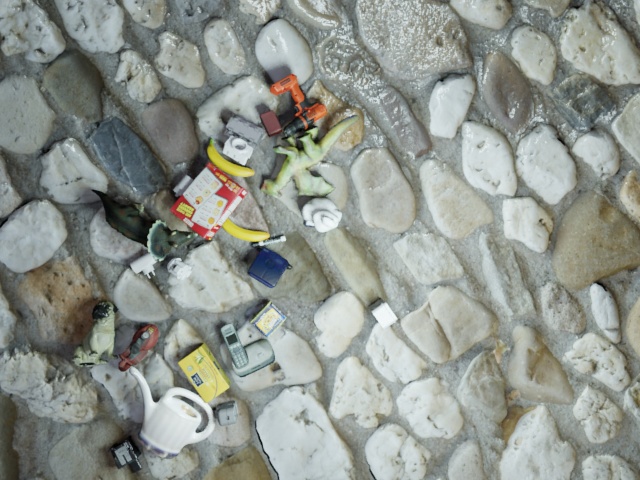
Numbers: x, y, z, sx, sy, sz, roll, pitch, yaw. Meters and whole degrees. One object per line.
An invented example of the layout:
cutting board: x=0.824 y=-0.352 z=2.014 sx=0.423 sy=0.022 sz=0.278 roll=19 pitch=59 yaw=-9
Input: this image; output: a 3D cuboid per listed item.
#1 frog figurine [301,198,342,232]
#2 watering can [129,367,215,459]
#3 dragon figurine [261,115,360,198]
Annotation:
frog figurine: x=0.005 y=-0.088 z=1.746 sx=0.137 sy=0.159 sz=0.123 roll=17 pitch=87 yaw=-4
watering can: x=-0.519 y=0.576 z=1.691 sx=0.346 sy=0.104 sz=0.225 roll=34 pitch=87 yaw=-13
dragon figurine: x=-0.022 y=-0.265 z=1.803 sx=0.411 sy=0.123 sz=0.240 roll=-19 pitch=106 yaw=-3
